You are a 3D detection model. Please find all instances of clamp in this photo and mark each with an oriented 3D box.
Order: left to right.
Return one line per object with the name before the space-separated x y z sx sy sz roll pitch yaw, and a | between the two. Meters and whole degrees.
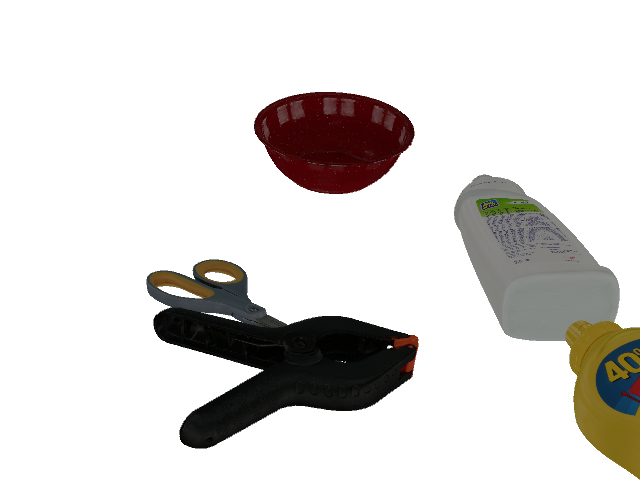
clamp | -0.019 0.084 0.666 0.171 0.039 0.120 0 38 -8

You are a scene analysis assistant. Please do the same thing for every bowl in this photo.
bowl | 0.012 -0.093 1.085 0.162 0.055 0.162 2 33 -2

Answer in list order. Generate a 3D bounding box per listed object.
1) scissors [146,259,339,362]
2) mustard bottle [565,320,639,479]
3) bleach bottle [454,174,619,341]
scissors | -0.053 0.054 0.902 0.202 0.016 0.096 15 26 23
mustard bottle | 0.202 0.100 0.610 0.096 0.058 0.192 -17 32 -17
bleach bottle | 0.185 0.000 0.981 0.102 0.068 0.251 -1 26 -4
